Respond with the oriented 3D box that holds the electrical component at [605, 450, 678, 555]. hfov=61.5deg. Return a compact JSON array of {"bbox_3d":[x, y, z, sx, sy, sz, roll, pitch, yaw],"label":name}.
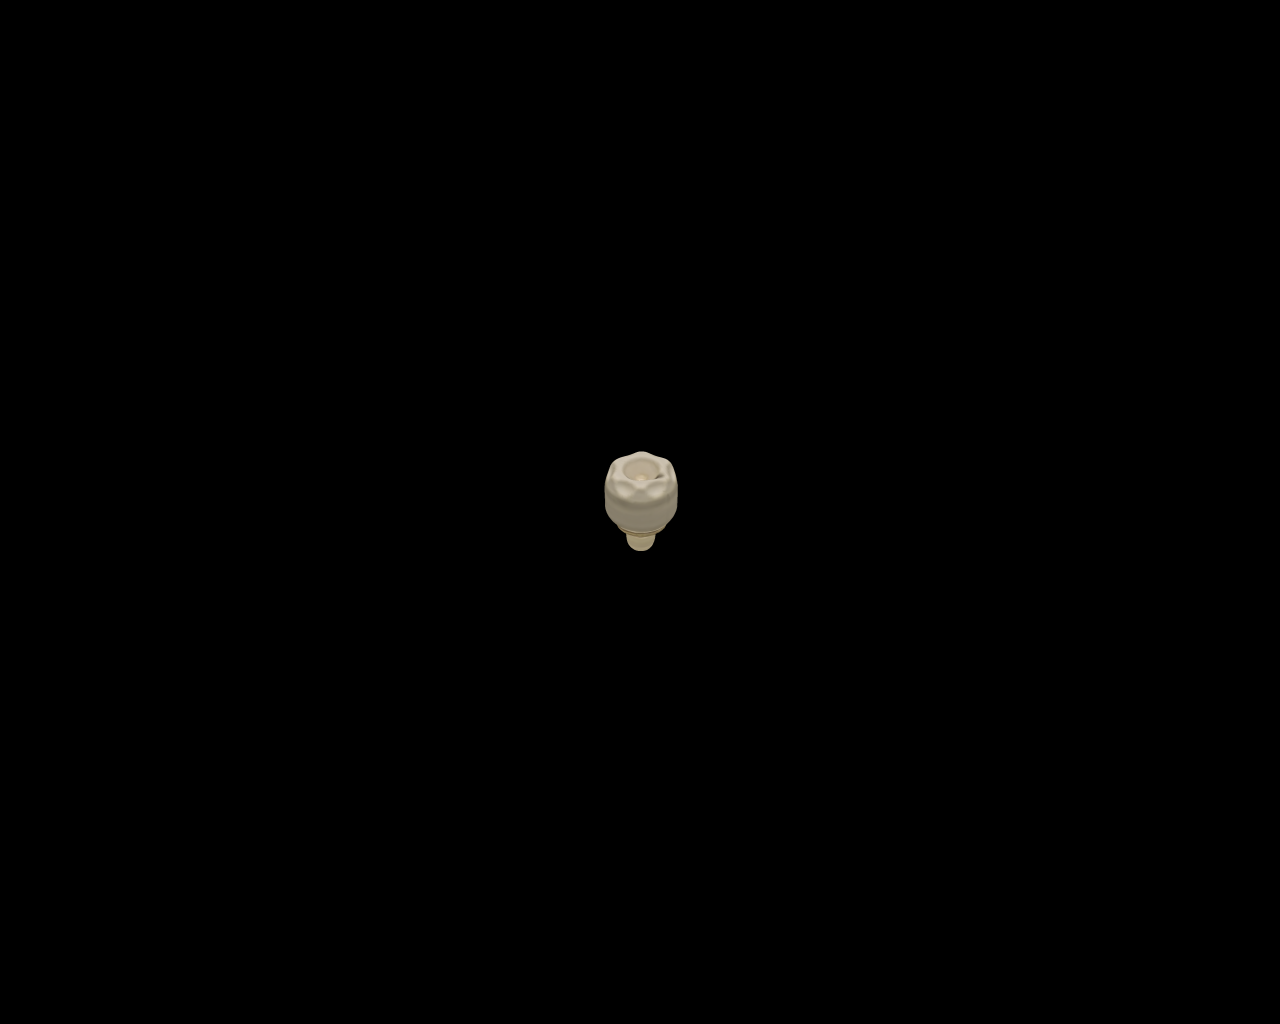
[{"bbox_3d":[0.001,-0.003,0.650,0.043,0.062,0.043,0,39,0],"label":"electrical component"}]
